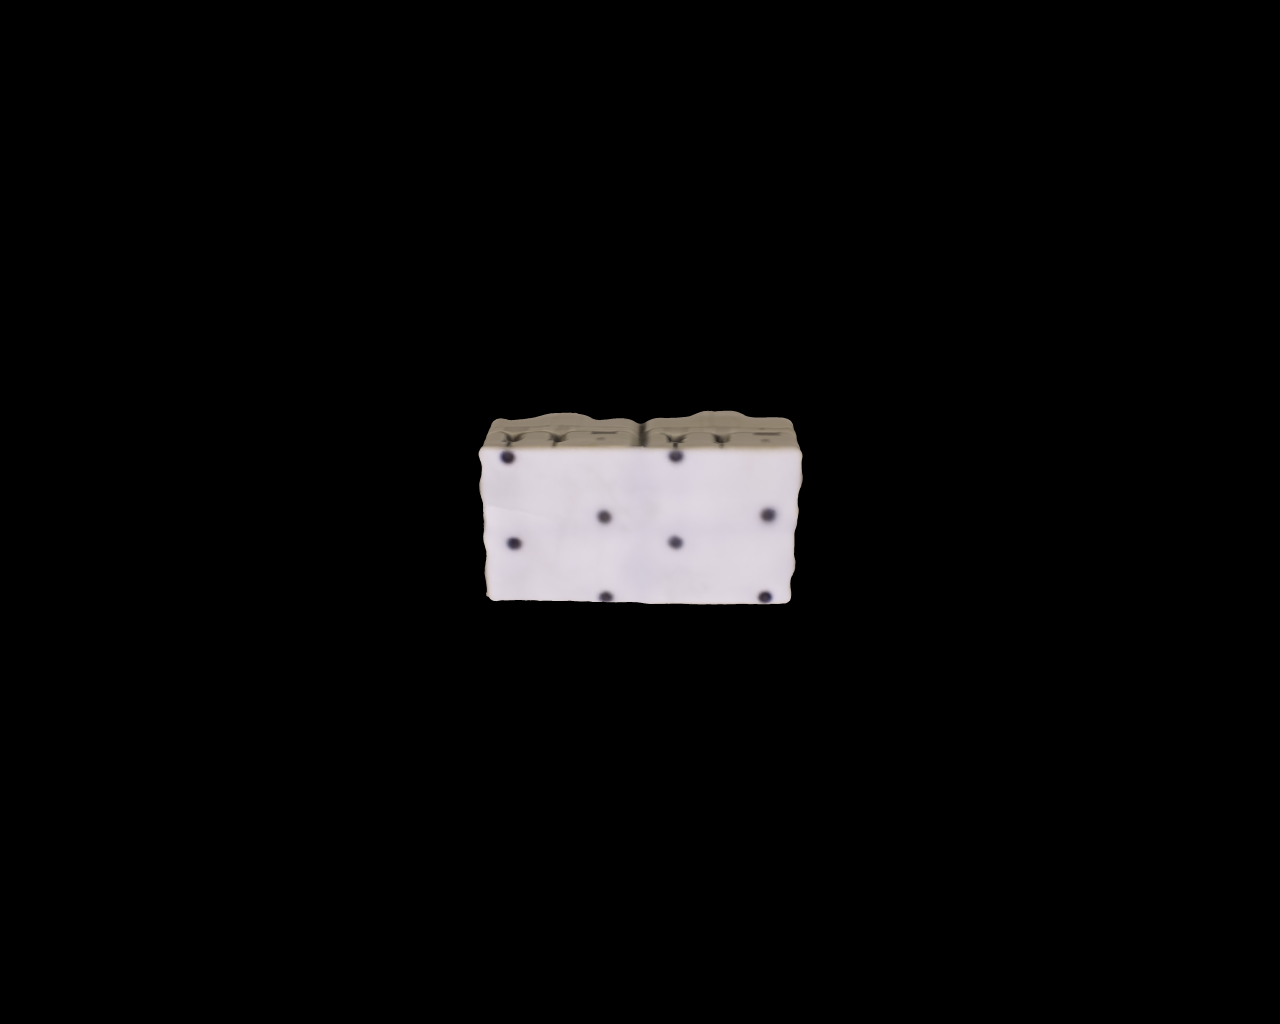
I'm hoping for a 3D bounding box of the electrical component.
[{"bbox_3d":[0.001,-0.003,0.650,0.186,0.105,0.060,0,25,0],"label":"electrical component"}]
